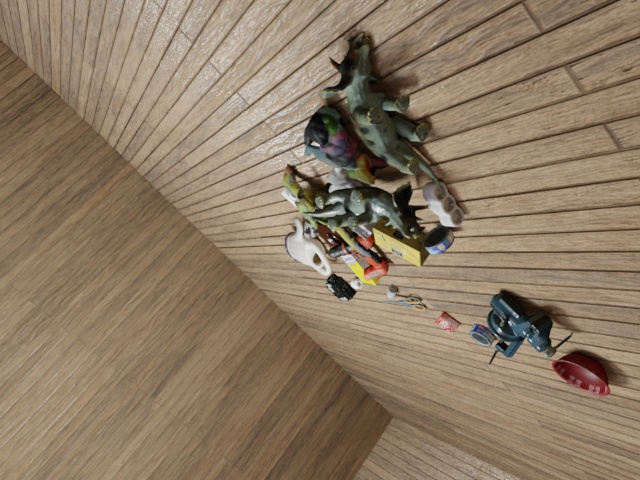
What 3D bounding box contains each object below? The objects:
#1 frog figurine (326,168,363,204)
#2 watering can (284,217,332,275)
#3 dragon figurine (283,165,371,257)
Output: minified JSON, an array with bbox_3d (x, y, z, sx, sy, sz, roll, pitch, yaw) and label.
[{"bbox_3d":[0.076,-0.164,1.556,0.123,0.159,0.137,-11,6,-22],"label":"frog figurine"},{"bbox_3d":[-0.068,0.015,2.164,0.105,0.341,0.225,-46,35,-22],"label":"watering can"},{"bbox_3d":[0.005,-0.090,1.785,0.123,0.409,0.241,-39,6,-15],"label":"dragon figurine"}]
